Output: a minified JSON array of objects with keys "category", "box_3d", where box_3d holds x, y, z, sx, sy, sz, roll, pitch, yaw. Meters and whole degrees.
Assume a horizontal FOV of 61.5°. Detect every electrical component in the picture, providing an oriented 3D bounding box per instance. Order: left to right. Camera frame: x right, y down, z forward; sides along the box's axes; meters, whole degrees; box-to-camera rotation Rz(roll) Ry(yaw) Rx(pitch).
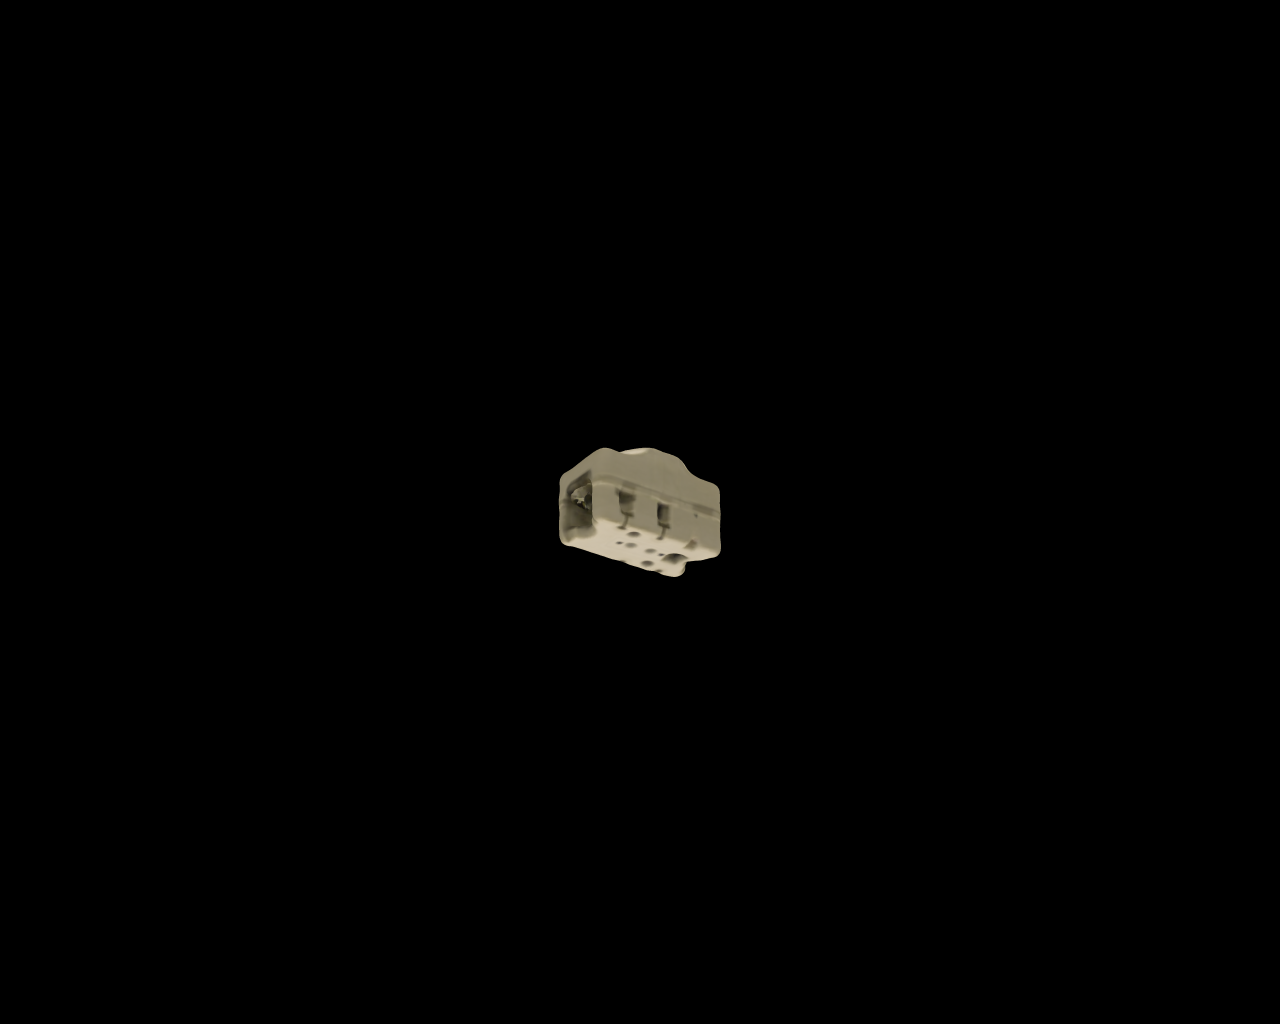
[{"category":"electrical component","box_3d":[0.001,-0.003,0.650,0.089,0.056,0.050,18,-32,-31]}]
